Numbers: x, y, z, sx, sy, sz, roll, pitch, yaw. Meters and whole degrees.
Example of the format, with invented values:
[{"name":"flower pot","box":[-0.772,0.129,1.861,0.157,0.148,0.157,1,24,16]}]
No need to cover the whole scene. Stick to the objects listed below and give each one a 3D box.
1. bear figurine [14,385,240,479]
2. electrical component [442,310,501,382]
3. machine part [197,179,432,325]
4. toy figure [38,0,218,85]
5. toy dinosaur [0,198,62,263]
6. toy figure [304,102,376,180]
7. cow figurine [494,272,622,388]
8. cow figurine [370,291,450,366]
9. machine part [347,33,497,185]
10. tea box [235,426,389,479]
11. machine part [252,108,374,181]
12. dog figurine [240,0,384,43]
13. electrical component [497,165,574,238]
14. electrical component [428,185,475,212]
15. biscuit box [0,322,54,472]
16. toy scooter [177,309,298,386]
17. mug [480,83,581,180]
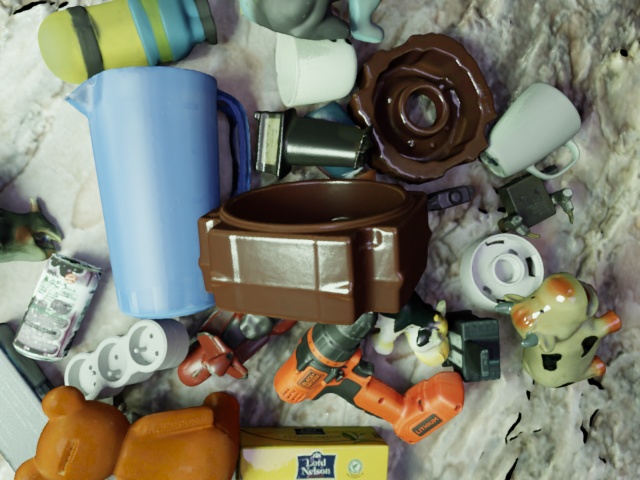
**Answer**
[{"name":"bear figurine","box":[-0.186,0.210,0.549,0.196,0.132,0.120,16,87,-11]},{"name":"electrical component","box":[0.183,0.126,0.631,0.048,0.119,0.074,-4,89,-11]},{"name":"machine part","box":[-0.001,-0.002,0.529,0.201,0.201,0.087,4,111,21]},{"name":"toy figure","box":[-0.200,-0.219,0.566,0.180,0.089,0.082,-18,76,-8]},{"name":"toy dinosaur","box":[-0.474,0.040,0.506,0.405,0.131,0.192,-14,81,-7]},{"name":"toy figure","box":[0.033,-0.084,0.630,0.058,0.064,0.154,-35,104,-46]},{"name":"cow figurine","box":[0.275,0.107,0.630,0.127,0.086,0.194,-22,137,-4]},{"name":"cow figurine","box":[0.092,0.082,0.616,0.167,0.098,0.068,25,43,-11]},{"name":"machine part","box":[0.121,-0.155,0.649,0.179,0.056,0.179,0,89,-11]},{"name":"tea box","box":[-0.012,0.272,0.618,0.170,0.068,0.098,2,91,-10]},{"name":"machine part","box":[-0.010,-0.104,0.585,0.139,0.039,0.084,5,93,20]},{"name":"dog figurine","box":[0.017,-0.319,0.530,0.191,0.109,0.219,-14,128,-38]},{"name":"electrical component","box":[0.274,-0.045,0.685,0.102,0.045,0.078,-20,96,-11]},{"name":"electrical component","box":[0.152,-0.050,0.651,0.094,0.063,0.021,-16,93,-12]},{"name":"biscuit box","box":[-0.306,0.187,0.563,0.063,0.059,0.202,-34,96,-11]},{"name":"toy scooter","box":[-0.078,0.092,0.570,0.184,0.135,0.075,-43,96,-9]},{"name":"mug","box":[0.260,-0.120,0.668,0.107,0.081,0.109,-39,94,1]}]
